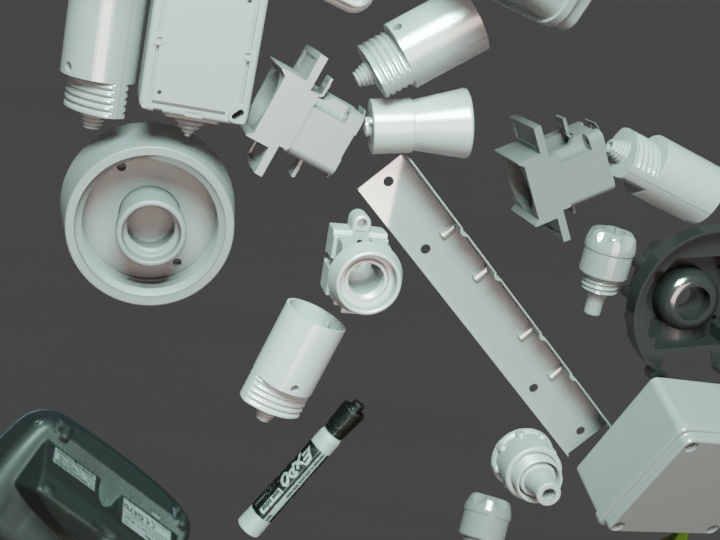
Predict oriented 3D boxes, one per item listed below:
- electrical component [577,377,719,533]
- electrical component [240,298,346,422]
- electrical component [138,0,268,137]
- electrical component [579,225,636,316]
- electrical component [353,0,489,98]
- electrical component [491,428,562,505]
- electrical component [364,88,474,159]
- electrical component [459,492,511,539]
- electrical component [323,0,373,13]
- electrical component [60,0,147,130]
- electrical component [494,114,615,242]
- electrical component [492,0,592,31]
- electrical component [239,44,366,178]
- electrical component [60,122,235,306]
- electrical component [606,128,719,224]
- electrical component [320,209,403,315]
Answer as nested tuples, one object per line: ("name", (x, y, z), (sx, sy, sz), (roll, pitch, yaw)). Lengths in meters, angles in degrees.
("electrical component", (0.230, 0.133, 0.763), (0.109, 0.056, 0.108), (8, 130, -27))
("electrical component", (-0.047, 0.064, 0.710), (0.043, 0.043, 0.081), (24, 102, -19))
("electrical component", (-0.093, -0.126, 0.624), (0.062, 0.061, 0.096), (8, 107, -15))
("electrical component", (0.167, 0.002, 0.741), (0.035, 0.035, 0.061), (6, 109, -15))
("electrical component", (0.033, -0.135, 0.658), (0.081, 0.043, 0.043), (-28, 112, 0))
("electrical component", (0.124, 0.145, 0.766), (0.048, 0.062, 0.048), (-3, 108, -11))
("electrical component", (0.035, -0.091, 0.676), (0.065, 0.044, 0.044), (-3, 109, -7))
("electrical component", (0.088, 0.195, 0.782), (0.035, 0.035, 0.061), (21, 78, -18))
("electrical component", (-0.034, -0.204, 0.612), (0.113, 0.057, 0.078), (22, 103, -19))
("electrical component", (-0.150, -0.122, 0.622), (0.043, 0.043, 0.081), (7, 107, -15))
("electrical component", (0.130, -0.065, 0.705), (0.064, 0.042, 0.081), (-22, 113, -6))
("electrical component", (0.091, -0.192, 0.611), (0.057, 0.113, 0.078), (26, 102, -38))
("electrical component", (-0.035, -0.093, 0.659), (0.064, 0.042, 0.081), (26, 102, -23))
("electrical component", (-0.127, -0.030, 0.650), (0.108, 0.060, 0.108), (-4, 110, -11))
("electrical component", (0.199, -0.066, 0.719), (0.081, 0.043, 0.043), (24, 102, -19))
("electrical component", (0.000, 0.000, 0.691), (0.048, 0.055, 0.066), (5, 108, -14))
